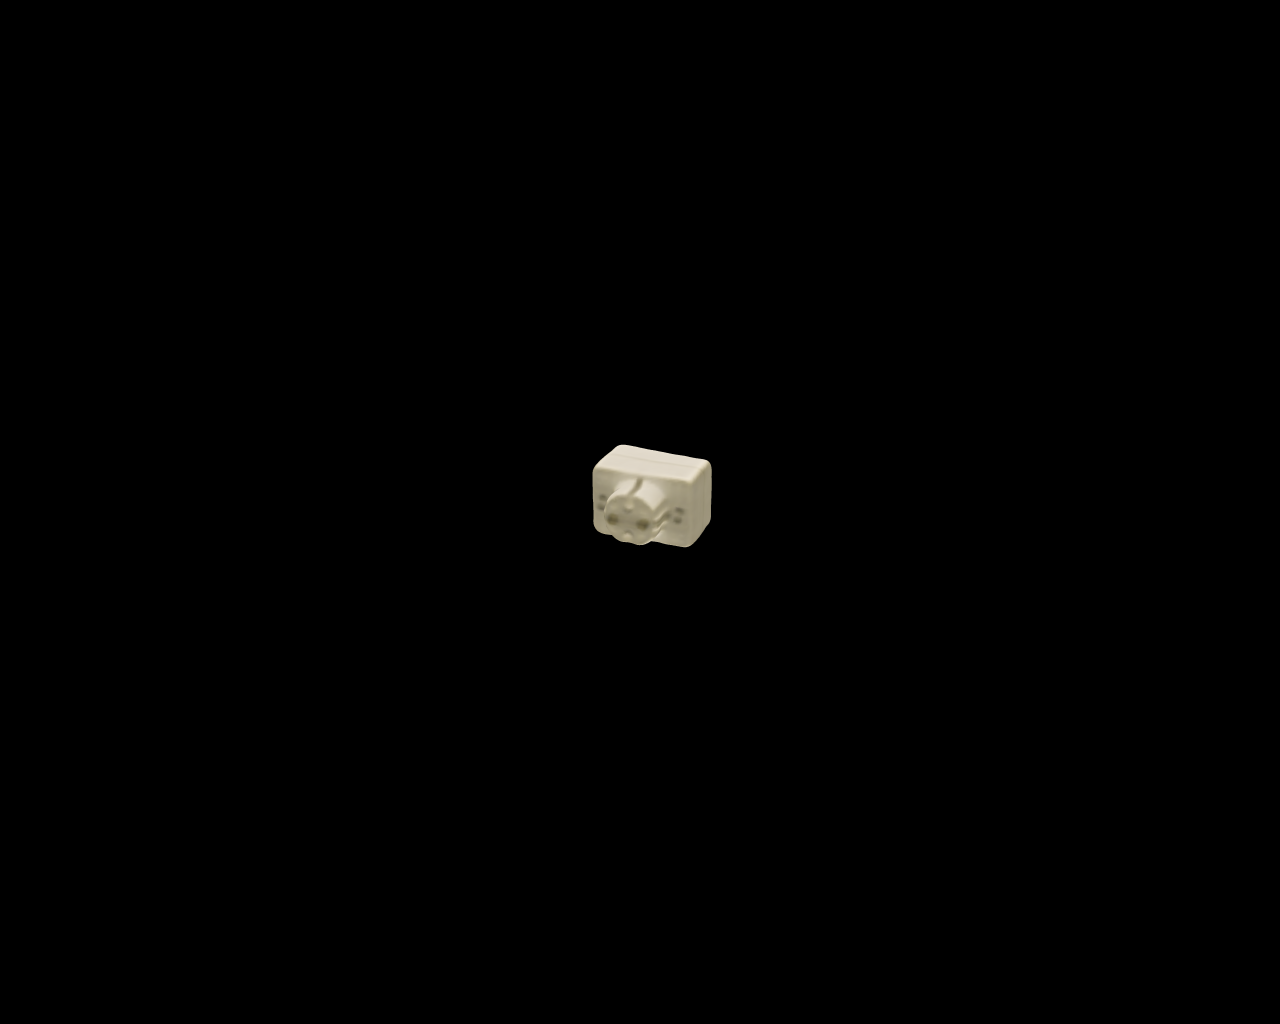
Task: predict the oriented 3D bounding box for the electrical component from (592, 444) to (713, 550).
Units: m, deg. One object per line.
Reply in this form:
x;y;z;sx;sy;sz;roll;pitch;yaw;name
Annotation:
0.001;-0.003;0.650;0.066;0.047;0.077;10;28;20;electrical component
